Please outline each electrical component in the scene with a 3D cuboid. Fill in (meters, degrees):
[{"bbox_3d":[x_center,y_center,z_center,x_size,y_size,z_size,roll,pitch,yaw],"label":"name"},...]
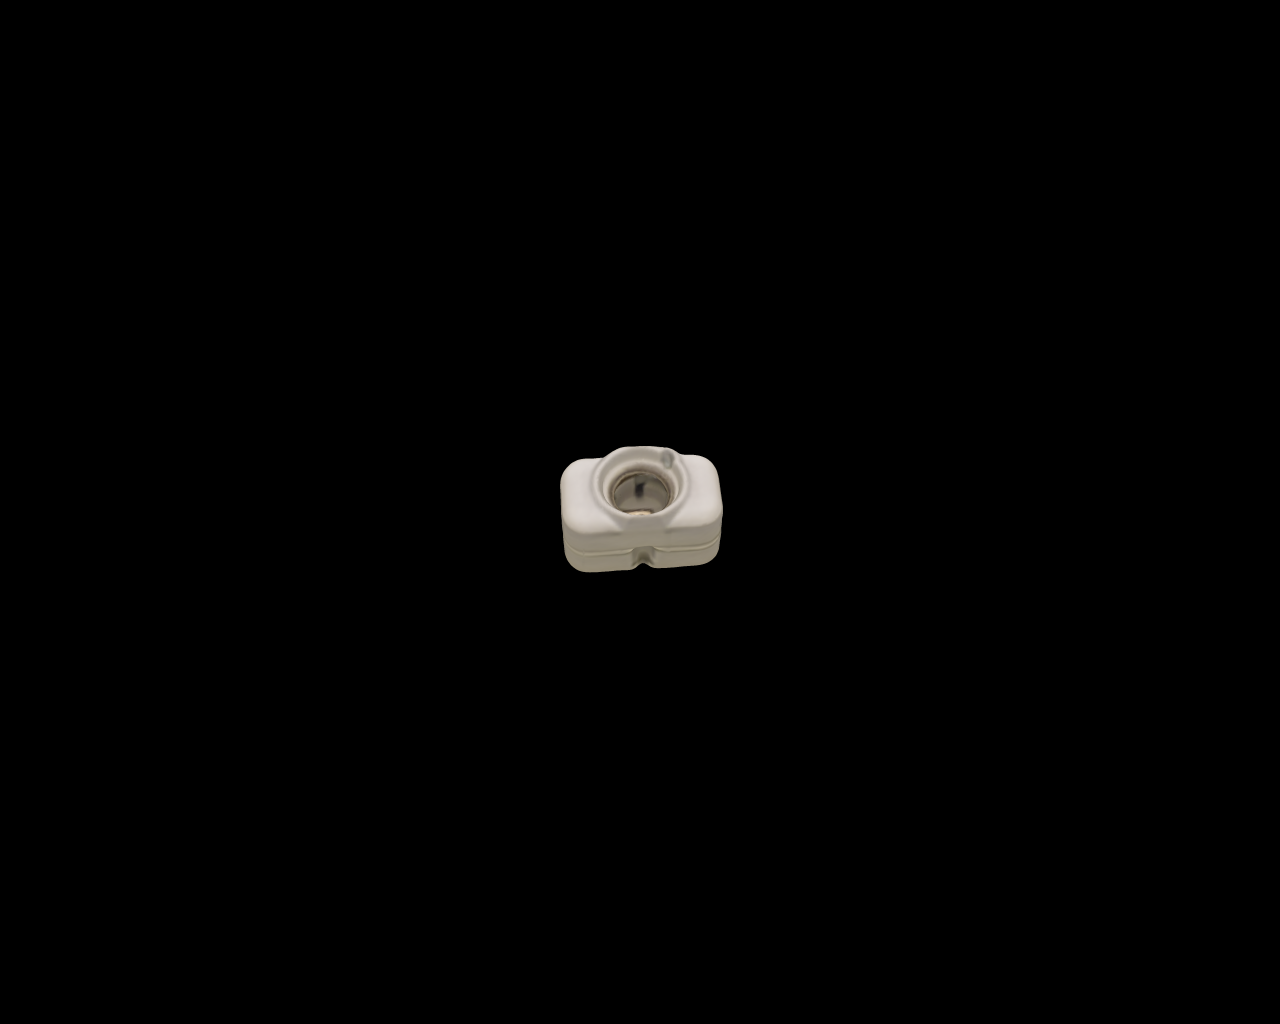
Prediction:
[{"bbox_3d":[0.001,-0.003,0.650,0.095,0.054,0.059,-3,-34,-2],"label":"electrical component"}]
